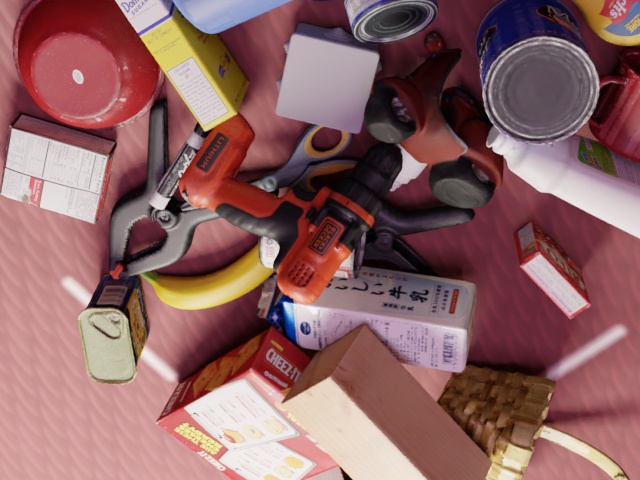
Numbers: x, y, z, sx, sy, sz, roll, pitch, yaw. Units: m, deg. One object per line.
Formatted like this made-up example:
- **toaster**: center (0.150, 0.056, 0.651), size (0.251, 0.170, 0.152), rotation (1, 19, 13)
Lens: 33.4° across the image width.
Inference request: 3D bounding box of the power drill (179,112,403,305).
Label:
- **power drill**: center (-0.032, -0.054, 1.069), size (0.188, 0.057, 0.184), rotation (33, 83, 16)

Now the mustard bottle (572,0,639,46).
- **mustard bottle**: center (0.282, -0.239, 0.998), size (0.191, 0.058, 0.096), rotation (36, 111, -14)

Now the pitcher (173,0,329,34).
- **pitcher**: center (-0.019, -0.280, 0.976), size (0.243, 0.145, 0.149), rotation (-23, 102, 21)

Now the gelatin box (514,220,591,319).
- **gelatin box**: center (0.248, 0.031, 1.140), size (0.030, 0.073, 0.089), rotation (-40, 108, 22)

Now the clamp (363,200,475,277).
- **clamp**: center (0.077, 0.002, 1.161), size (0.171, 0.039, 0.120), rotation (10, 121, 9)

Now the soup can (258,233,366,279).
- **soup can**: center (-0.007, 0.001, 1.118), size (0.102, 0.068, 0.068), rotation (7, 119, 11)

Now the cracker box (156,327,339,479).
- **cracker box**: center (-0.064, 0.203, 1.228), size (0.164, 0.072, 0.214), rotation (40, 138, -15)

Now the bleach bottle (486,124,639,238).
- **bleach bottle**: center (0.278, -0.061, 1.054), size (0.250, 0.102, 0.068), rotation (22, 121, -14)

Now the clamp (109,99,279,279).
- **clamp**: center (-0.156, -0.030, 1.167), size (0.164, 0.036, 0.210), rotation (31, 113, -11)

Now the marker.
- **marker**: center (-0.141, -0.085, 1.113), size (0.020, 0.020, 0.121), rotation (31, 109, -11)

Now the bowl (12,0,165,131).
- **bowl**: center (-0.242, -0.176, 1.086), size (0.162, 0.055, 0.162), rotation (2, 119, 4)

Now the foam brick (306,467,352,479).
- **foam brick**: center (0.009, 0.290, 1.317), size (0.051, 0.053, 0.078), rotation (-10, 118, 10)

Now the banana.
- **banana**: center (-0.107, 0.036, 1.199), size (0.198, 0.037, 0.069), rotation (-18, 115, 15)

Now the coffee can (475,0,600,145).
- **coffee can**: center (0.200, -0.163, 1.000), size (0.103, 0.140, 0.103), rotation (2, 119, 4)

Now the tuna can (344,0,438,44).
- **tuna can**: center (0.068, -0.221, 1.013), size (0.086, 0.086, 0.034), rotation (-18, 74, 14)

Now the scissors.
- **scissors**: center (-0.047, -0.080, 1.120), size (0.201, 0.016, 0.096), rotation (-2, 111, -7)

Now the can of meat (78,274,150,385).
- **can of meat**: center (-0.232, 0.099, 1.218), size (0.057, 0.084, 0.102), rotation (0, 119, 6)

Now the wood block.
- **wood block**: center (0.071, 0.204, 1.121), size (0.206, 0.090, 0.090), rotation (47, 134, -8)

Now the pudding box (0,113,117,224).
- **pudding box**: center (-0.283, -0.077, 1.154), size (0.113, 0.039, 0.090), rotation (16, 118, -5)

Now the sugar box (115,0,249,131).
- **sugar box**: center (-0.137, -0.202, 1.040), size (0.048, 0.093, 0.176), rotation (-25, 114, 16)

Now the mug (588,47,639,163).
- **mug**: center (0.305, -0.129, 1.033), size (0.117, 0.093, 0.082), rotation (5, 127, -25)
